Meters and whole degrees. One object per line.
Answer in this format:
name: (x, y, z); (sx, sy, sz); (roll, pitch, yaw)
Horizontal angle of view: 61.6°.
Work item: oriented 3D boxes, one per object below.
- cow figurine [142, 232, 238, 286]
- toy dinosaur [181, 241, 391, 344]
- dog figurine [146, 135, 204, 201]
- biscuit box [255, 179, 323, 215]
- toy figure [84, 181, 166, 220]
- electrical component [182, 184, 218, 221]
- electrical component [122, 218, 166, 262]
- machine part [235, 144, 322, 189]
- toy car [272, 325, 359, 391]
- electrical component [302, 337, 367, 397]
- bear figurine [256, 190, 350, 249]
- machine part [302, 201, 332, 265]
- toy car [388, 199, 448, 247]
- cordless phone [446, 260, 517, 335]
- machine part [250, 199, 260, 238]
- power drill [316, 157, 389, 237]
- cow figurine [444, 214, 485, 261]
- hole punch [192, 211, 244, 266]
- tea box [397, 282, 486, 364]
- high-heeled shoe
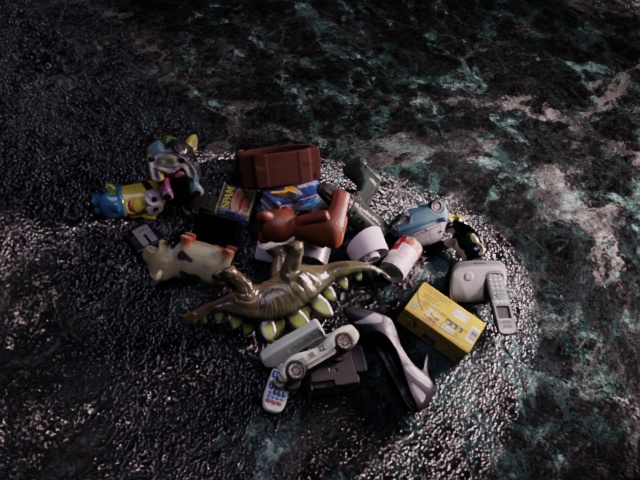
cow figurine: (-0.292, 0.051, 1.178); (0.195, 0.085, 0.127); (16, 95, -6)
toy dinosaur: (-0.064, 0.105, 1.159); (0.471, 0.105, 0.198); (-20, 96, -18)
dog figurine: (-0.345, -0.205, 1.291); (0.108, 0.191, 0.219); (-13, 45, -2)
biscuit box: (-0.063, -0.099, 1.326); (0.063, 0.059, 0.202); (42, 37, 19)
toy figure: (-0.457, -0.096, 1.273); (0.180, 0.082, 0.089); (-9, 60, -14)
electrical component: (-0.297, -0.093, 1.327); (0.078, 0.045, 0.102); (21, 51, -32)
electrical component: (-0.391, 0.015, 1.228); (0.075, 0.047, 0.119); (-28, 63, -26)
machine part: (-0.106, -0.184, 1.336); (0.201, 0.087, 0.201); (-8, 14, -11)
toy car: (-0.009, 0.234, 1.063); (0.202, 0.073, 0.056); (-25, 66, -25)
electrical component: (0.029, 0.261, 1.132); (0.134, 0.058, 0.115); (-6, 59, -14)
bear figurine: (-0.039, -0.043, 1.209); (0.196, 0.120, 0.132); (8, 49, 9)
machine part: (-0.003, -0.004, 1.299); (0.079, 0.079, 0.243); (17, 53, 1)
toy car: (0.260, -0.033, 1.360); (0.162, 0.109, 0.103); (-22, 81, -15)
cordless phone: (0.382, 0.141, 1.273); (0.147, 0.088, 0.184); (-1, 60, -12)
machine part: (-0.130, -0.063, 1.340); (0.084, 0.039, 0.139); (22, 52, -2)
power drill: (0.089, -0.118, 1.347); (0.232, 0.086, 0.207); (41, 32, -24)
cow figurine: (0.361, -0.010, 1.364); (0.068, 0.098, 0.167); (-13, 59, -12)
hole punch: (-0.240, -0.002, 1.255); (0.142, 0.092, 0.115); (14, 92, -6)
tea box: (0.275, 0.188, 1.225); (0.170, 0.068, 0.098); (36, 56, 15)
high-heeled shoe: (0.136, 0.252, 1.136); (0.249, 0.086, 0.145); (30, 49, -1)
